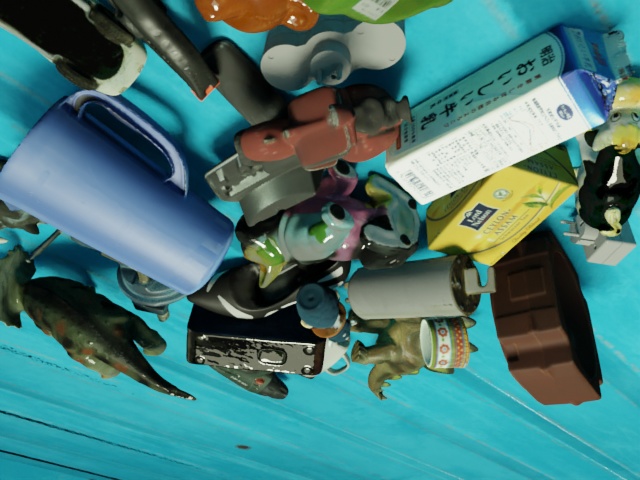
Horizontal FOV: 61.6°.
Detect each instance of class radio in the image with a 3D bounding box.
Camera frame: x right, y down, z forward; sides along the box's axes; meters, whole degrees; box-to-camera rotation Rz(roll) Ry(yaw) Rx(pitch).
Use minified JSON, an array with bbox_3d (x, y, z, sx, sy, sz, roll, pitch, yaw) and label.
[{"bbox_3d":[-0.099,0.149,0.882,0.230,0.131,0.073,4,117,-1],"label":"radio"}]

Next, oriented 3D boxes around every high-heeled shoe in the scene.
[{"bbox_3d":[-0.078,0.060,0.793,0.249,0.086,0.145,-10,164,-9],"label":"high-heeled shoe"}]

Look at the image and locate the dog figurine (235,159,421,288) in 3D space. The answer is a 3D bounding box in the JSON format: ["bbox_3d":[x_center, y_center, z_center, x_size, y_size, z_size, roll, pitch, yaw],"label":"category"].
[{"bbox_3d":[-0.001,-0.002,0.705,0.191,0.108,0.219,23,144,-27],"label":"dog figurine"}]

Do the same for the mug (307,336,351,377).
[{"bbox_3d":[0.012,0.205,0.992,0.109,0.081,0.107,45,128,-8],"label":"mug"}]

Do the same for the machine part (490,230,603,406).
[{"bbox_3d":[0.305,0.107,0.730,0.087,0.201,0.201,-20,137,33],"label":"machine part"}]

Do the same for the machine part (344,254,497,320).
[{"bbox_3d":[0.123,0.066,0.719,0.243,0.079,0.079,-10,144,44],"label":"machine part"}]

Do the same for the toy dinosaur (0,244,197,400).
[{"bbox_3d":[-0.369,0.120,0.811,0.405,0.131,0.192,17,161,25],"label":"toy dinosaur"}]

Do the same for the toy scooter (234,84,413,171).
[{"bbox_3d":[0.020,-0.108,0.501,0.184,0.075,0.135,-18,-174,-29],"label":"toy scooter"}]

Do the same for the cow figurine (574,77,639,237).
[{"bbox_3d":[0.306,-0.081,0.563,0.068,0.098,0.167,-1,144,18],"label":"cow figurine"}]

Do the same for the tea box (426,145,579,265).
[{"bbox_3d":[0.209,-0.047,0.646,0.098,0.068,0.169,13,144,-12],"label":"tea box"}]

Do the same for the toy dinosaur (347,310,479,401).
[{"bbox_3d":[0.149,0.175,0.921,0.198,0.105,0.471,14,142,-12],"label":"toy dinosaur"}]

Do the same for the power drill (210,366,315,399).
[{"bbox_3d":[-0.097,0.258,1.096,0.232,0.086,0.207,35,142,-30],"label":"power drill"}]

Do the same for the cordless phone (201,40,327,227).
[{"bbox_3d":[-0.088,-0.116,0.595,0.147,0.089,0.184,-23,124,34],"label":"cordless phone"}]

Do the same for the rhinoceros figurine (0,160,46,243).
[{"bbox_3d":[-0.397,-0.057,0.708,0.190,0.073,0.112,-18,148,26],"label":"rhinoceros figurine"}]

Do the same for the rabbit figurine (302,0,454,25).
[{"bbox_3d":[0.040,-0.243,0.349,0.121,0.170,0.159,-30,172,41],"label":"rabbit figurine"}]

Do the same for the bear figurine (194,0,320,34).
[{"bbox_3d":[-0.088,-0.224,0.398,0.120,0.132,0.195,21,149,31],"label":"bear figurine"}]

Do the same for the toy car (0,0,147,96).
[{"bbox_3d":[-0.253,-0.209,0.481,0.201,0.056,0.073,34,106,-32],"label":"toy car"}]

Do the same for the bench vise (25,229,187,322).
[{"bbox_3d":[-0.267,0.041,0.782,0.224,0.129,0.240,8,139,1],"label":"bench vise"}]

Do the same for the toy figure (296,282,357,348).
[{"bbox_3d":[0.010,0.108,0.780,0.064,0.058,0.154,-19,149,8],"label":"toy figure"}]
